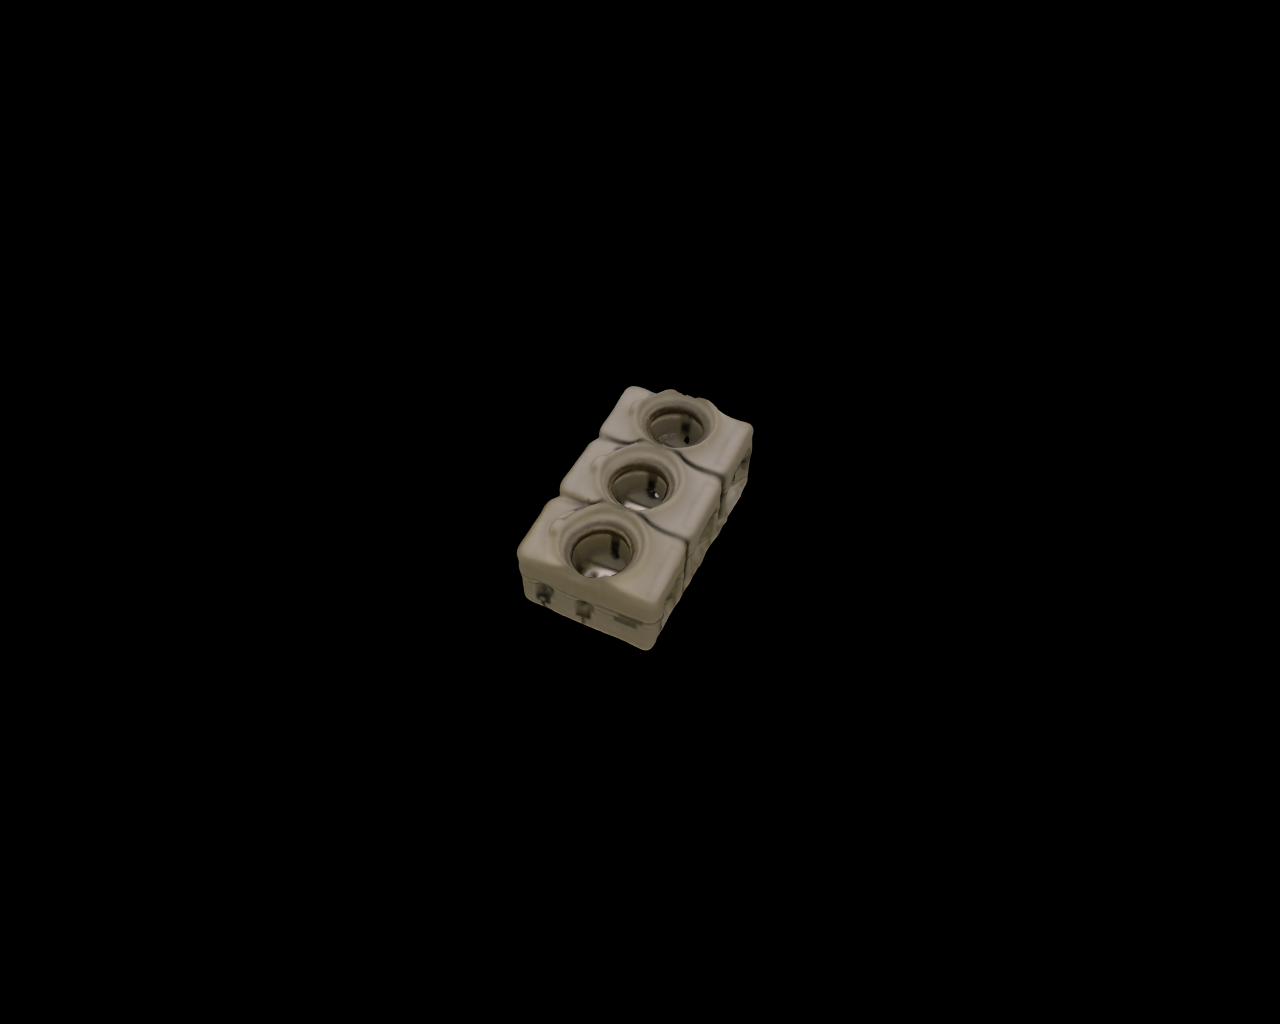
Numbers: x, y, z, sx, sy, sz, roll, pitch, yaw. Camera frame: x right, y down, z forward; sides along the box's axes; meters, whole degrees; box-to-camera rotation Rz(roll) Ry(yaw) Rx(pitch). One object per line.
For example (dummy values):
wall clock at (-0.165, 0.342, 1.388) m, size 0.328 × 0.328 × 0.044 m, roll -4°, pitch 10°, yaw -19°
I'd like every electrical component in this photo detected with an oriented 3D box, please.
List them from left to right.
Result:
electrical component at (0.001, -0.003, 0.650) m, size 0.089 × 0.150 × 0.061 m, roll 21°, pitch -36°, yaw 16°
